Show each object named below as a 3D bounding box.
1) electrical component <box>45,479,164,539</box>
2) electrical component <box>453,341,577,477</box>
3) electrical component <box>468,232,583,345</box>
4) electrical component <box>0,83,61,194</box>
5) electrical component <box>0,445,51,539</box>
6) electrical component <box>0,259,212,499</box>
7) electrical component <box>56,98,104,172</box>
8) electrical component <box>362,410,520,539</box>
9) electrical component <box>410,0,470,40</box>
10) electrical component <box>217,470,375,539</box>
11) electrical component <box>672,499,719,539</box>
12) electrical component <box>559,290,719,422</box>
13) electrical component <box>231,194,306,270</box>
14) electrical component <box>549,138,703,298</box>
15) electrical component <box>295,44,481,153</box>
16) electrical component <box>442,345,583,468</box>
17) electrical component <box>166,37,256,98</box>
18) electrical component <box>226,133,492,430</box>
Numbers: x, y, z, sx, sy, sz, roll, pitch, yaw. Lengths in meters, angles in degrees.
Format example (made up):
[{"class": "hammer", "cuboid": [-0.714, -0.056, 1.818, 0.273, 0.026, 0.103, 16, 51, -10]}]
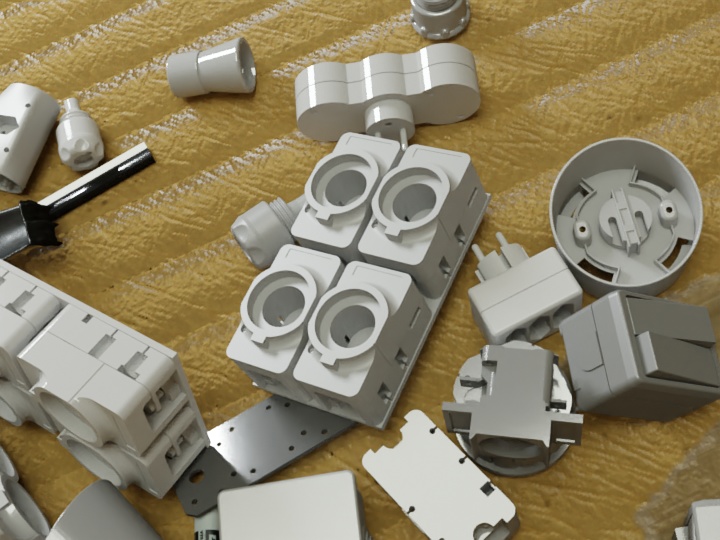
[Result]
[{"class": "electrical component", "cuboid": [-0.167, 0.189, 0.667, 0.064, 0.099, 0.099, 36, 75, 17]}, {"class": "electrical component", "cuboid": [0.098, 0.088, 0.690, 0.080, 0.051, 0.080, -4, 64, 9]}, {"class": "electrical component", "cuboid": [0.103, 0.008, 0.729, 0.066, 0.047, 0.076, -27, 63, -3]}, {"class": "electrical component", "cuboid": [-0.289, -0.107, 0.860, 0.079, 0.043, 0.077, 10, 69, 25]}, {"class": "electrical component", "cuboid": [-0.269, 0.138, 0.713, 0.062, 0.089, 0.150, -37, 64, -8]}, {"class": "electrical component", "cuboid": [-0.199, 0.069, 0.710, 0.186, 0.105, 0.060, 24, 57, 25]}, {"class": "electrical component", "cuboid": [-0.225, -0.110, 0.855, 0.035, 0.035, 0.061, -20, 61, 1]}, {"class": "electrical component", "cuboid": [0.052, 0.140, 0.670, 0.050, 0.055, 0.089, -43, 65, -8]}, {"class": "electrical component", "cuboid": [0.060, -0.213, 0.836, 0.048, 0.062, 0.048, -4, 64, 9]}, {"class": "electrical component", "cuboid": [-0.038, 0.180, 0.673, 0.100, 0.048, 0.099, -10, 63, 6]}, {"class": "electrical component", "cuboid": [0.217, 0.171, 0.621, 0.061, 0.061, 0.096, -5, 64, 8]}, {"class": "electrical component", "cuboid": [0.183, 0.054, 0.669, 0.096, 0.061, 0.061, 11, 59, -31]}, {"class": "electrical component", "cuboid": [-0.059, -0.032, 0.782, 0.062, 0.043, 0.043, -35, 64, -9]}, {"class": "electrical component", "cuboid": [0.178, -0.030, 0.724, 0.099, 0.064, 0.099, -4, 64, 9]}, {"class": "electrical component", "cuboid": [0.021, -0.117, 0.802, 0.138, 0.052, 0.073, -8, 64, 6]}, {"class": "electrical component", "cuboid": [0.092, 0.080, 0.641, 0.081, 0.042, 0.063, 5, 64, 12]}, {"class": "electrical component", "cuboid": [-0.120, -0.158, 0.855, 0.065, 0.044, 0.044, -7, 64, 13]}, {"class": "electrical component", "cuboid": [0.000, 0.000, 0.731, 0.105, 0.060, 0.186, 14, 66, 30]}]
